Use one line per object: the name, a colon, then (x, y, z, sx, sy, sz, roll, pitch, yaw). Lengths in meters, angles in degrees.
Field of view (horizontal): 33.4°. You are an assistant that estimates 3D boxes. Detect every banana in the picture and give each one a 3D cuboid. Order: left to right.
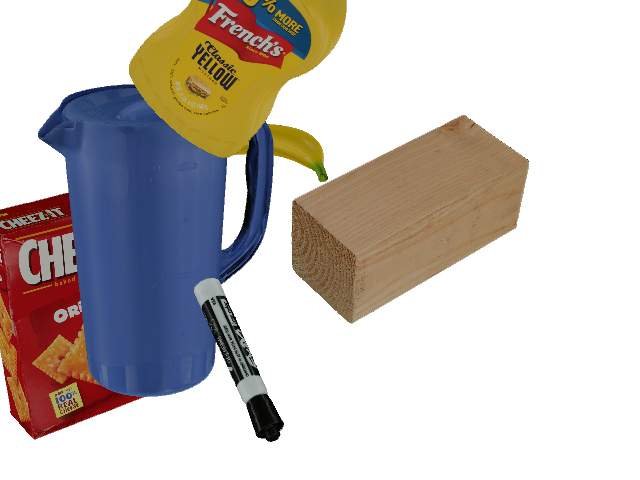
banana: (-0.078, -0.113, 1.277, 0.198, 0.037, 0.069, 8, 40, 16)

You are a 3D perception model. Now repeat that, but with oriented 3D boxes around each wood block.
wood block: (0.082, -0.023, 0.981, 0.205, 0.090, 0.091, -28, 51, -27)

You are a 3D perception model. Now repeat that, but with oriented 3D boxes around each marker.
marker: (-0.053, 0.077, 0.693, 0.020, 0.121, 0.020, -20, -31, -13)

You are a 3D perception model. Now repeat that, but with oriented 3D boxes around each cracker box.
cracker box: (-0.227, 0.064, 1.033, 0.163, 0.214, 0.072, -18, 28, -32)

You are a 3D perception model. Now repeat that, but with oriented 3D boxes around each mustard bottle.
mustard bottle: (-0.040, -0.141, 0.682, 0.192, 0.096, 0.058, -42, 7, 39)

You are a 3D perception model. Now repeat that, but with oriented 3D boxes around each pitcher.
pitcher: (-0.130, -0.002, 0.876, 0.149, 0.243, 0.144, 9, 23, 17)
